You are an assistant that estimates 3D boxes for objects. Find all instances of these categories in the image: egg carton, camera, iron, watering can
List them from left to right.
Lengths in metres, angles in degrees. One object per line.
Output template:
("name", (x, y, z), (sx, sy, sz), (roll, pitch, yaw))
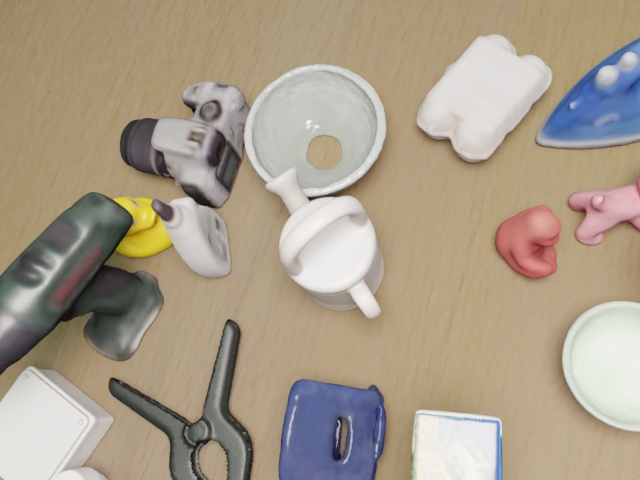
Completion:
("camera", (-0.170, -0.128, 0.704), (0.136, 0.101, 0.143), (12, 76, 13))
("watering can", (0.004, 0.003, 0.587), (0.172, 0.194, 0.101), (32, 82, 17))
("egg carton", (0.190, -0.167, 0.671), (0.107, 0.069, 0.150), (38, 83, 17))
("iron", (0.362, -0.187, 0.610), (0.258, 0.141, 0.118), (-26, 71, 2))

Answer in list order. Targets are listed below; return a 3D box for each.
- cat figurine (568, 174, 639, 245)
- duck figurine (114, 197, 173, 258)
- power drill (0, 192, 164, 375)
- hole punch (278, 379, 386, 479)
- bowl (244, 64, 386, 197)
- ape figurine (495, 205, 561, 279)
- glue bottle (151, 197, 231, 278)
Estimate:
("cat figurine", (0.334, -0.049, 0.587), (0.127, 0.118, 0.067), (-13, 72, 6))
("duck figurine", (-0.232, -0.024, 0.692), (0.104, 0.086, 0.077), (0, 74, 10))
("power drill", (-0.258, 0.070, 0.604), (0.075, 0.209, 0.230), (26, 80, 16))
("hole punch", (0.015, 0.198, 0.583), (0.101, 0.091, 0.109), (5, 75, 11))
("bowl", (-0.002, -0.119, 0.687), (0.167, 0.075, 0.167), (-3, 74, 9))
("ape figurine", (0.227, -0.005, 0.606), (0.076, 0.092, 0.078), (25, 80, 16))
("glue bottle", (-0.142, -0.012, 0.627), (0.037, 0.173, 0.078), (-10, 72, 7))
